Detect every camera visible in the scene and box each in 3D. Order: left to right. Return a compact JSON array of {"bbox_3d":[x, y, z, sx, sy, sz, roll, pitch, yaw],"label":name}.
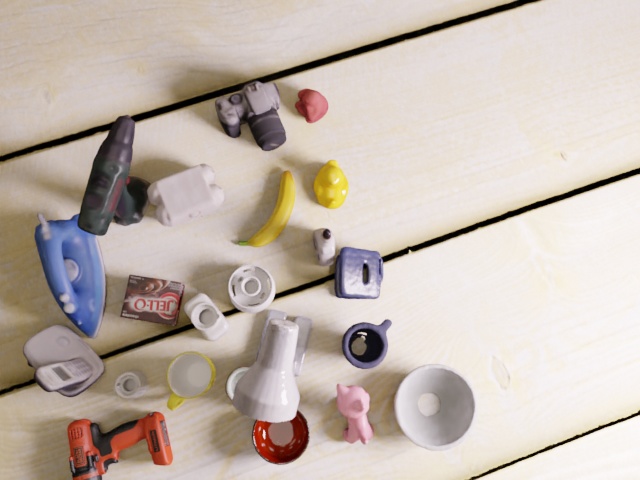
[{"bbox_3d":[-0.140,-0.263,1.241,0.143,0.101,0.137,-23,81,-7],"label":"camera"}]

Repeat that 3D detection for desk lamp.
[{"bbox_3d":[-0.084,0.231,1.086,0.118,0.213,0.203,13,78,0],"label":"desk lamp"}]

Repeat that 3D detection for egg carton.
[{"bbox_3d":[-0.282,-0.094,1.215,0.150,0.069,0.107,-24,81,-7],"label":"egg carton"}]

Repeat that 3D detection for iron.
[{"bbox_3d":[-0.500,0.069,1.133,0.118,0.141,0.258,-18,80,-6],"label":"iron"}]

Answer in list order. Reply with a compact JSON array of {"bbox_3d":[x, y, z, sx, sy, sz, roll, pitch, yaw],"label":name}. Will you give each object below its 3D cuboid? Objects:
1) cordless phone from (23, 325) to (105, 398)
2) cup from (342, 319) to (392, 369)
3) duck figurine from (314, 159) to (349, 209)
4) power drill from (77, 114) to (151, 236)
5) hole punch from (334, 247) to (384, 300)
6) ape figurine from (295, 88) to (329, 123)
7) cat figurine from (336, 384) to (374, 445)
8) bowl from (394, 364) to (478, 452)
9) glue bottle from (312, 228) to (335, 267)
[{"bbox_3d":[-0.501,0.229,1.079,0.147,0.185,0.094,40,79,5],"label":"cordless phone"},{"bbox_3d":[0.096,0.205,1.162,0.118,0.095,0.091,-43,84,-10],"label":"cup"},{"bbox_3d":[0.026,-0.123,1.229,0.077,0.086,0.104,0,78,-3],"label":"duck figurine"},{"bbox_3d":[-0.401,-0.111,1.141,0.075,0.208,0.230,17,78,1],"label":"power drill"},{"bbox_3d":[0.083,0.069,1.191,0.101,0.091,0.109,2,78,-3],"label":"hole punch"},{"bbox_3d":[-0.018,-0.302,1.260,0.076,0.092,0.078,1,78,-2],"label":"ape figurine"},{"bbox_3d":[0.070,0.339,1.122,0.067,0.117,0.128,-14,80,-5],"label":"cat figurine"},{"bbox_3d":[0.226,0.334,1.153,0.167,0.074,0.167,1,78,-3],"label":"bowl"},{"bbox_3d":[0.011,0.004,1.158,0.037,0.173,0.078,-12,79,-5],"label":"glue bottle"}]
